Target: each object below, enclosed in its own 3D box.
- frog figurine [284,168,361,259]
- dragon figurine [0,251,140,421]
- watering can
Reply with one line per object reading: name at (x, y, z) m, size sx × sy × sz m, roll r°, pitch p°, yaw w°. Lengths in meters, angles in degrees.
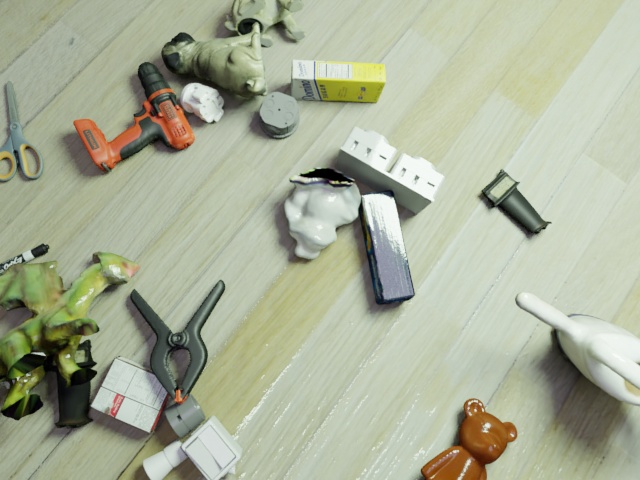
frog figurine at (0.003, -0.047, 0.944) m, size 0.137 × 0.156 × 0.125 m, roll 0°, pitch 24°, yaw -9°
dragon figurine at (-0.486, 0.142, 0.832) m, size 0.413 × 0.119 × 0.247 m, roll -26°, pitch 51°, yaw -20°
watering can at (0.456, 0.175, 0.859) m, size 0.348 × 0.103 × 0.225 m, roll 36°, pitch 7°, yaw 4°
